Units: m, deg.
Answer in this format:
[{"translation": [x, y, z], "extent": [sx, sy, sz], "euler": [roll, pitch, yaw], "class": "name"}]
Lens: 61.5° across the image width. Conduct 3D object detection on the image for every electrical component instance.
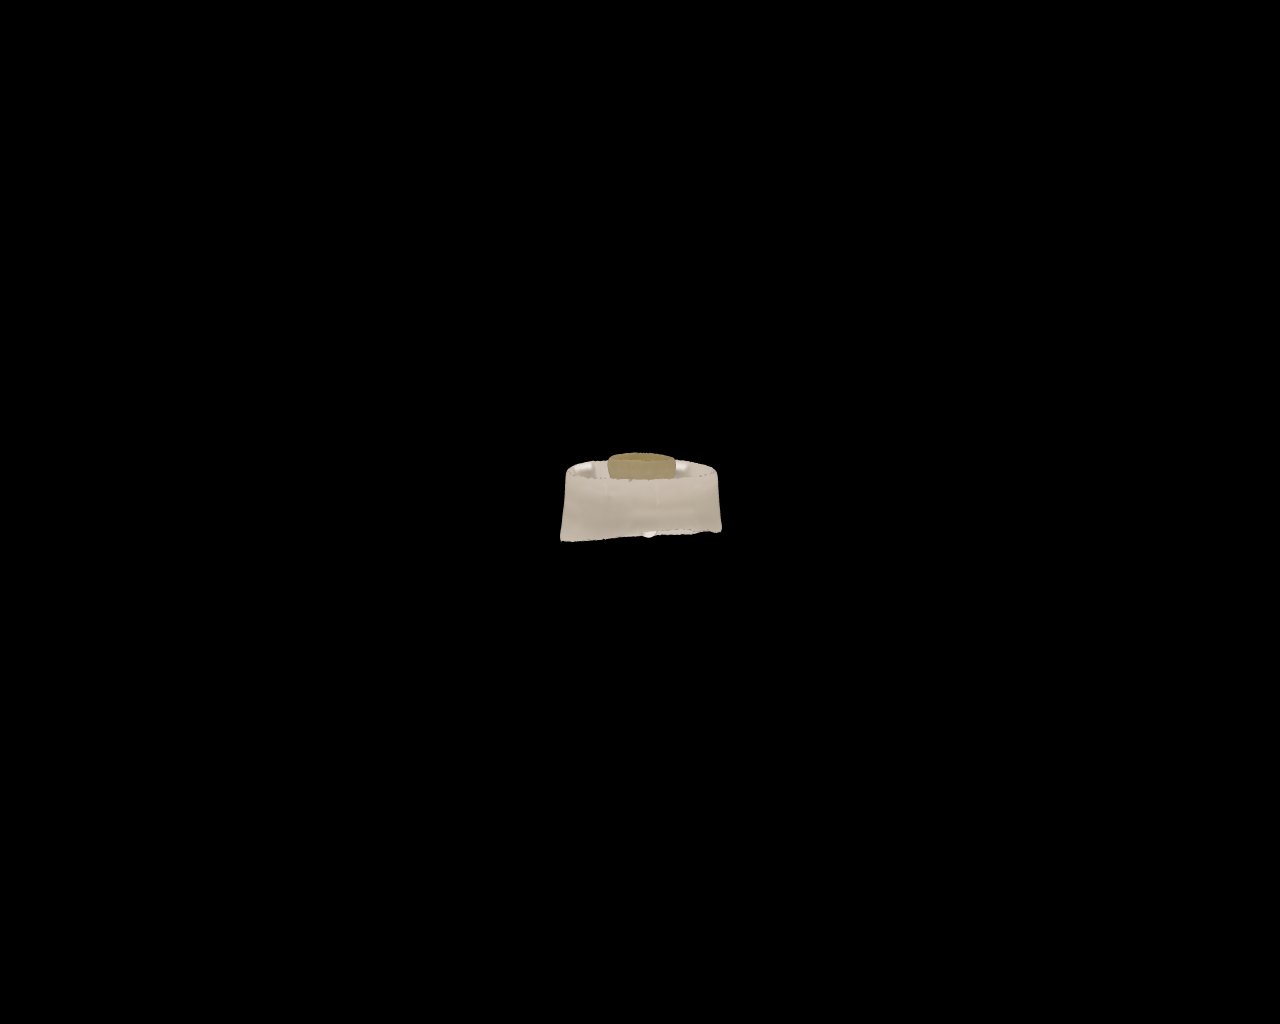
[{"translation": [0.001, -0.003, 0.650], "extent": [0.099, 0.064, 0.099], "euler": [0, 11, 0], "class": "electrical component"}]
